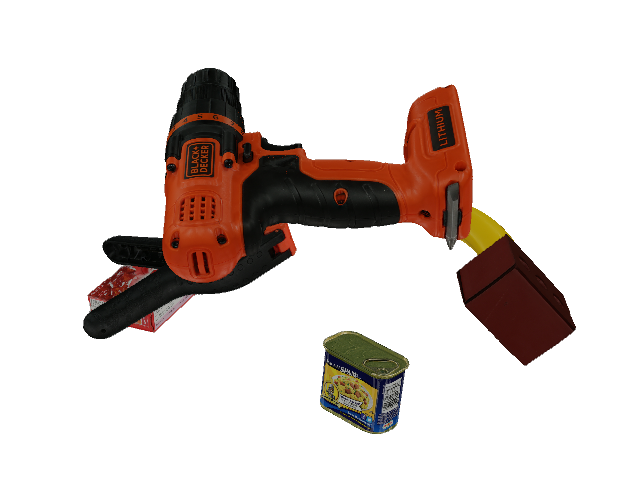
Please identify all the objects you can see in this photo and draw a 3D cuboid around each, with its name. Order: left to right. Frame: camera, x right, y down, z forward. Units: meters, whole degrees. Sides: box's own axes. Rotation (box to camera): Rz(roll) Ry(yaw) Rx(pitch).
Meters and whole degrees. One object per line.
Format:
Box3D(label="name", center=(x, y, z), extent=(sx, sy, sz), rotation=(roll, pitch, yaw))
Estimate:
Box3D(label="gelatin box", center=(-0.172, 0.050, 1.044), extent=(0.073, 0.030, 0.089), rotation=(11, 31, 22))
Box3D(label="clamp", center=(-0.106, 0.025, 0.834), extent=(0.172, 0.039, 0.120), rotation=(-12, 39, 17))
Box3D(label="power drill", center=(-0.005, -0.053, 0.667), extent=(0.187, 0.057, 0.184), rotation=(-5, 45, 2))
Box3D(label="can of meat", center=(0.048, 0.165, 1.234), extent=(0.102, 0.084, 0.057), rotation=(25, 30, 36))
Box3D(label="banana", center=(0.156, 0.002, 1.085), extent=(0.069, 0.037, 0.198), rotation=(-34, 39, -14))
Box3D(label="foam brick", center=(0.151, 0.046, 0.823), extent=(0.051, 0.078, 0.053), rotation=(-39, 21, 18))
